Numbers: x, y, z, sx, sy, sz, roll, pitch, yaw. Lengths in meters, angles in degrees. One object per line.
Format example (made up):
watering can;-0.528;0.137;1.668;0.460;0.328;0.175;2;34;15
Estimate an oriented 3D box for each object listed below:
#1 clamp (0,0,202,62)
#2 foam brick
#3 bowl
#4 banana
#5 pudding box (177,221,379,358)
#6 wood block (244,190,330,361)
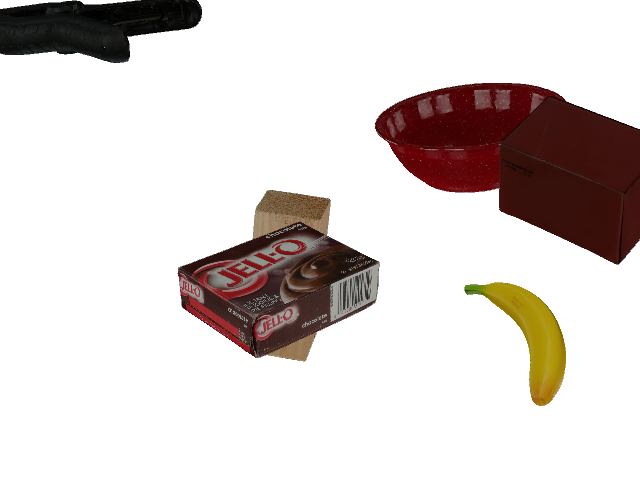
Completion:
clamp;-0.177;-0.162;0.799;0.172;0.039;0.120;11;23;29
foam brick;0.143;-0.034;0.581;0.078;0.053;0.051;29;55;32
bowl;0.130;-0.083;0.907;0.162;0.055;0.162;-8;25;4
banana;0.221;0.100;1.134;0.069;0.037;0.198;-27;36;1
pudding box;-0.029;0.031;0.745;0.113;0.039;0.090;-20;33;-36
wood block;-0.046;0.046;1.449;0.090;0.206;0.090;9;22;6
